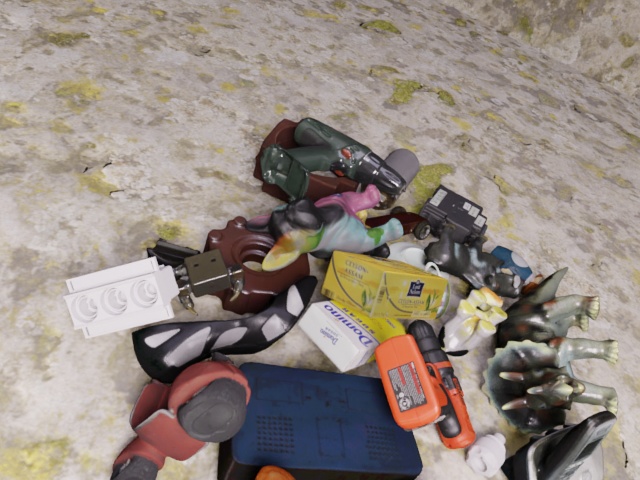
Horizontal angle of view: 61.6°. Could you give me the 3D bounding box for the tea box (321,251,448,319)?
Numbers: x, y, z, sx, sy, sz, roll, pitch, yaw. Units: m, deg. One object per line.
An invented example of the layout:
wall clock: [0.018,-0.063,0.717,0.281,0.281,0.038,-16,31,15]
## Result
tea box: [0.096,0.066,0.774,0.098,0.068,0.169,22,9,40]

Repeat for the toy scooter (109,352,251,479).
toy scooter: [-0.152,0.183,0.589,0.075,0.184,0.135,47,8,-21]

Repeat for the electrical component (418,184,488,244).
electrical component: [0.276,-0.042,1.103,0.134,0.058,0.115,33,42,14]

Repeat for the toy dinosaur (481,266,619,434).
toy dinosaur: [0.351,0.160,0.860,0.192,0.131,0.405,0,24,11]

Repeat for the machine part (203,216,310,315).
machine part: [-0.099,0.039,0.838,0.179,0.056,0.179,13,41,-12]

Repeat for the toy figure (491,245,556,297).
toy figure: [0.389,0.074,1.024,0.064,0.057,0.155,-39,68,-24]

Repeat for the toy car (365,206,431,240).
toy car: [0.121,-0.019,1.008,0.202,0.053,0.089,-10,29,-35]

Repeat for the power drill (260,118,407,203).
power drill: [0.016,-0.129,0.933,0.232,0.086,0.207,40,46,23]

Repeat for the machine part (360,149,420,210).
machine part: [0.149,-0.130,1.126,0.079,0.079,0.243,31,39,11]

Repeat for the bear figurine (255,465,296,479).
bear figurine: [-0.005,0.327,0.498,0.196,0.131,0.120,28,43,16]

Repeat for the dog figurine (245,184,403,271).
dog figurine: [-0.002,-0.002,0.815,0.219,0.191,0.108,-13,63,-22]

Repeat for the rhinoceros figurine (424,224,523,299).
rhinoceros figurine: [0.280,0.047,0.971,0.190,0.073,0.112,24,38,-12]

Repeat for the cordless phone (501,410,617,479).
cordless phone: [0.329,0.262,0.679,0.146,0.184,0.089,-5,42,-29]

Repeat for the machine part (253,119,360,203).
machine part: [-0.016,-0.145,1.065,0.201,0.087,0.201,24,38,2]

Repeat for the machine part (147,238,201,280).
machine part: [-0.225,0.050,0.782,0.084,0.039,0.139,23,37,-6]

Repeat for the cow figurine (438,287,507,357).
cow figurine: [0.246,0.134,0.871,0.068,0.098,0.167,43,27,17]

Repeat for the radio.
radio: [-0.003,0.228,0.644,0.229,0.073,0.131,12,39,-20]

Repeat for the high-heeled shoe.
high-heeled shoe: [-0.121,0.099,0.714,0.145,0.086,0.249,44,60,-4]

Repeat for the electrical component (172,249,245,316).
electrical component: [-0.155,0.056,0.739,0.102,0.045,0.078,-21,40,-18]
